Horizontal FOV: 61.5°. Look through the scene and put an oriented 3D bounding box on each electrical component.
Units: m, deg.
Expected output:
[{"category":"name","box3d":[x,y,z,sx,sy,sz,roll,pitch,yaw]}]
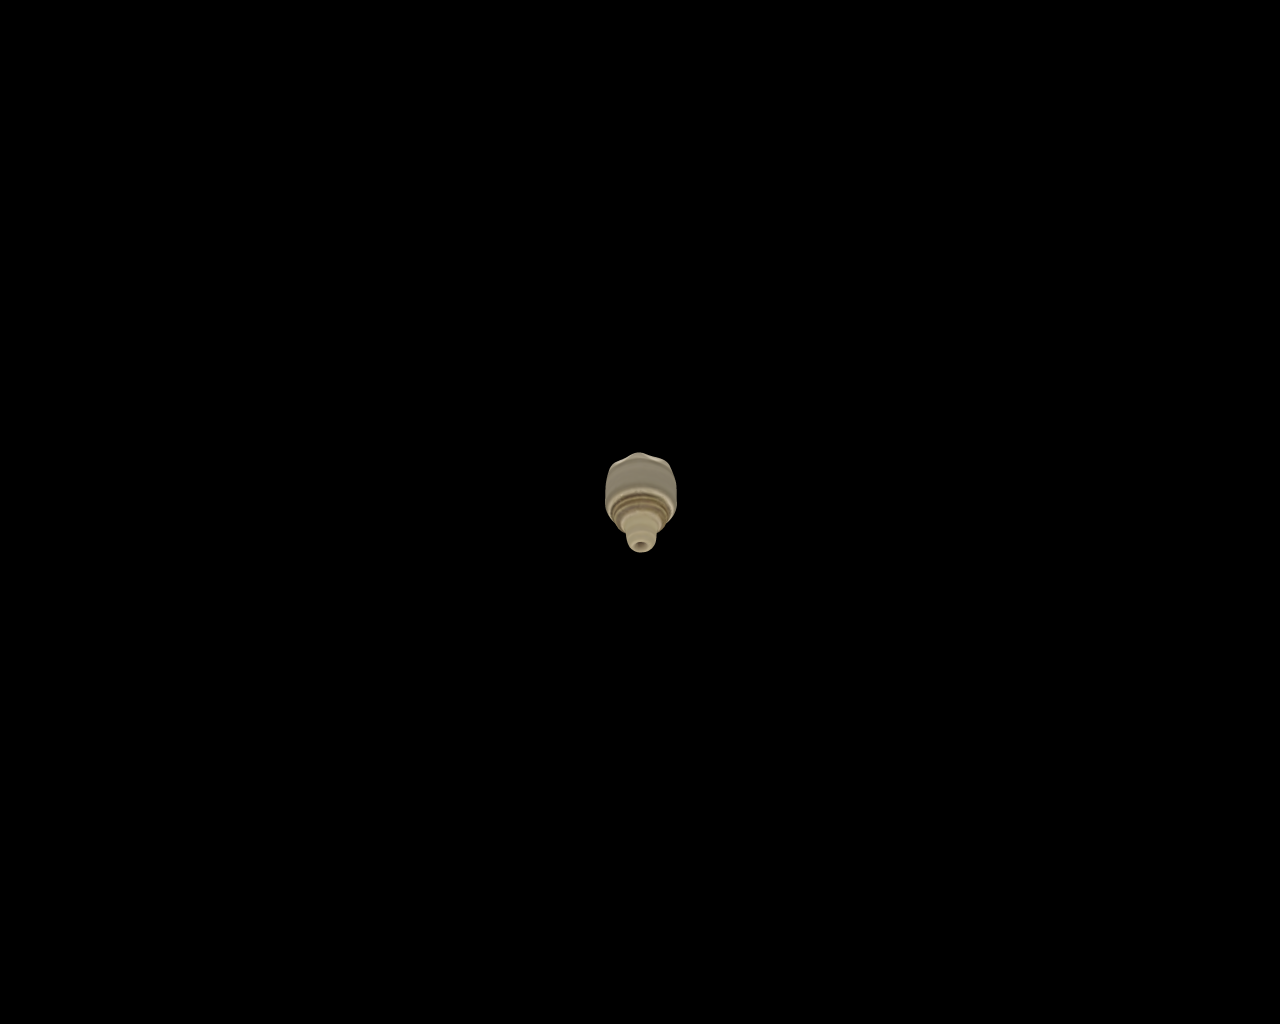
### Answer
[{"category":"electrical component","box3d":[0.001,-0.003,0.650,0.043,0.062,0.043,0,-40,0]}]
